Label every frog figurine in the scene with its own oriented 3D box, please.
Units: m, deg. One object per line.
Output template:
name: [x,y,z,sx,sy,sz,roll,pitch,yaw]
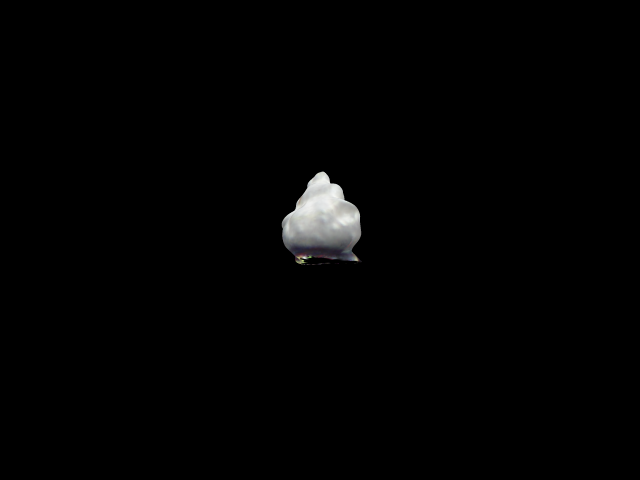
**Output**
frog figurine: [0.003,-0.043,0.850,0.136,0.161,0.122,-10,-16,38]
